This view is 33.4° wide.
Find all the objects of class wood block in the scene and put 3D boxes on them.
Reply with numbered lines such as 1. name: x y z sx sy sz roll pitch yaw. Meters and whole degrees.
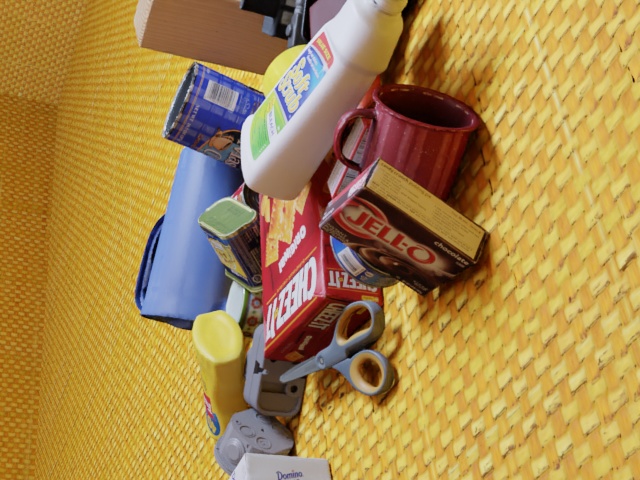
1. wood block: -0.118 -0.274 1.332 0.090 0.205 0.091 -111 37 -53

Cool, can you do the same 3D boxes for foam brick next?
1. foam brick: 0.032 -0.210 0.996 0.078 0.051 0.053 -35 47 48

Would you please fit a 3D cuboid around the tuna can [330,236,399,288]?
1. tuna can: 0.054 -0.003 0.941 0.034 0.086 0.086 142 134 -59

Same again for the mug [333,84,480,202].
1. mug: 0.068 -0.079 0.902 0.093 0.117 0.081 -109 30 -58

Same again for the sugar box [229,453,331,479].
1. sugar box: -0.062 0.286 1.102 0.176 0.093 0.048 121 150 -44

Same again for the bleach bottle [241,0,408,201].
1. bleach bottle: 0.007 -0.146 0.973 0.251 0.068 0.102 -51 31 44

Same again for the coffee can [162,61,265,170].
1. coffee can: -0.111 -0.147 1.324 0.103 0.140 0.103 -56 20 33

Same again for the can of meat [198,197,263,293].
1. can of meat: -0.091 0.004 1.246 0.102 0.057 0.084 28 151 57

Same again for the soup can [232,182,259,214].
1. soup can: -0.080 -0.037 1.324 0.102 0.068 0.068 141 135 -60

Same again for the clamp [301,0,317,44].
1. clamp: 0.005 -0.314 1.178 0.120 0.039 0.171 130 144 -50

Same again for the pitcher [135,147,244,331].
1. pitcher: -0.161 0.000 1.425 0.145 0.149 0.243 129 151 -78

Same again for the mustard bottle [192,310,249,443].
1. mustard bottle: -0.113 0.185 1.275 0.096 0.058 0.192 -121 22 -51

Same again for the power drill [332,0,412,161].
1. power drill: 0.059 -0.177 1.048 0.185 0.057 0.187 132 144 -50

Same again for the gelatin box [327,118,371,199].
1. gelatin box: 0.056 -0.072 0.982 0.030 0.073 0.089 -106 33 -49

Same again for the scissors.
1. scissors: 0.016 0.130 1.033 0.202 0.016 0.096 -53 53 47

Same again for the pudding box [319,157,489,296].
1. pudding box: 0.067 -0.009 0.872 0.039 0.113 0.090 -64 11 -28

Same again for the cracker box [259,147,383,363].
1. cracker box: -0.007 0.001 1.115 0.164 0.072 0.213 130 143 -53
